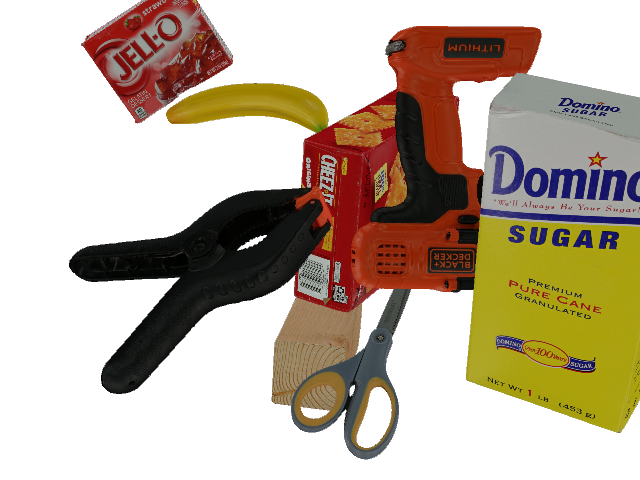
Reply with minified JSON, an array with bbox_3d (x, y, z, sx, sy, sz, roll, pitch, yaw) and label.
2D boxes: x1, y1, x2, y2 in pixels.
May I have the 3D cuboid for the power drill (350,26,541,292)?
[{"bbox_3d":[0.114,-0.054,0.751,0.184,0.188,0.057,0,3,-8],"label":"power drill"}]

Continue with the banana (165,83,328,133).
[{"bbox_3d":[-0.073,-0.148,1.185,0.198,0.037,0.069,8,43,18],"label":"banana"}]

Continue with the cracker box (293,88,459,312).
[{"bbox_3d":[0.060,-0.046,1.049,0.072,0.164,0.213,18,29,26],"label":"cracker box"}]

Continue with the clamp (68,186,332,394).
[{"bbox_3d":[-0.071,0.023,0.647,0.171,0.120,0.039,-22,-39,6],"label":"clamp"}]

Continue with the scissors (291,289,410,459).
[{"bbox_3d":[0.030,0.090,0.892,0.096,0.201,0.016,2,-39,7],"label":"scissors"}]

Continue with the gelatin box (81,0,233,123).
[{"bbox_3d":[-0.121,-0.142,0.798,0.089,0.073,0.030,-30,20,9],"label":"gelatin box"}]

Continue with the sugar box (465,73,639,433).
[{"bbox_3d":[0.128,0.009,0.549,0.093,0.176,0.048,16,39,25],"label":"sugar box"}]

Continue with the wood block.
[{"bbox_3d":[-0.001,0.139,1.426,0.091,0.090,0.206,6,18,6],"label":"wood block"}]
